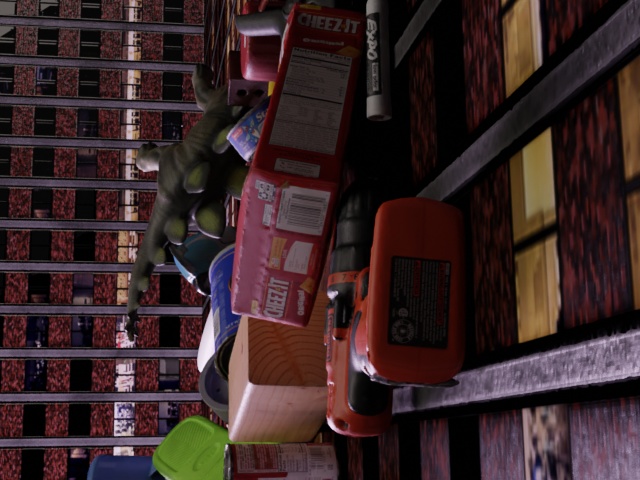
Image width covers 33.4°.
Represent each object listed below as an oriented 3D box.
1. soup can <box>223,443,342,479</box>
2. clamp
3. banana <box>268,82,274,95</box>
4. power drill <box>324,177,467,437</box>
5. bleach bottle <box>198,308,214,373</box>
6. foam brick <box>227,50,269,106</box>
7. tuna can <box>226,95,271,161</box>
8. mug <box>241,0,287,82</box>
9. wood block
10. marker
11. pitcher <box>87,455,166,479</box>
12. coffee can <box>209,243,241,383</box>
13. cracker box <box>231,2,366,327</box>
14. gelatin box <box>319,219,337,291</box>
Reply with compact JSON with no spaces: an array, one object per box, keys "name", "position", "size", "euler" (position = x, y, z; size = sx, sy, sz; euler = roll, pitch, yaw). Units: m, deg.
[{"name":"soup can","position":[-0.035,0.220,0.977],"size":[0.068,0.102,0.068],"euler":[-179,90,-81]},{"name":"clamp","position":[-0.012,-0.221,0.980],"size":[0.172,0.039,0.120],"euler":[41,113,45]},{"name":"banana","position":[-0.044,-0.130,1.262],"size":[0.070,0.037,0.198],"euler":[122,148,-68]},{"name":"power drill","position":[0.043,0.031,0.683],"size":[0.188,0.057,0.184],"euler":[123,149,-76]},{"name":"bleach bottle","position":[-0.097,0.109,1.427],"size":[0.251,0.102,0.068],"euler":[116,162,-55]},{"name":"foam brick","position":[-0.079,-0.204,1.356],"size":[0.053,0.078,0.051],"euler":[100,167,-54]},{"name":"tuna can","position":[-0.054,-0.120,1.104],"size":[0.034,0.086,0.086],"euler":[51,167,2]},{"name":"mug","position":[-0.037,-0.212,1.094],"size":[0.117,0.081,0.093],"euler":[103,165,-52]},{"name":"wood block","position":[-0.037,0.129,1.037],"size":[0.206,0.090,0.091],"euler":[111,159,-64]},{"name":"marker","position":[0.044,-0.150,0.798],"size":[0.020,0.020,0.121],"euler":[135,136,-77]},{"name":"pitcher","position":[-0.166,0.323,1.323],"size":[0.145,0.242,0.149],"euler":[124,152,-79]},{"name":"coffee can","position":[-0.071,0.083,1.205],"size":[0.140,0.102,0.103],"euler":[-100,14,-48]},{"name":"cracker box","position":[-0.017,-0.064,0.867],"size":[0.164,0.072,0.213],"euler":[102,179,-47]},{"name":"gelatin box","position":[-0.007,0.001,1.047],"size":[0.073,0.030,0.089],"euler":[-110,23,-64]}]
